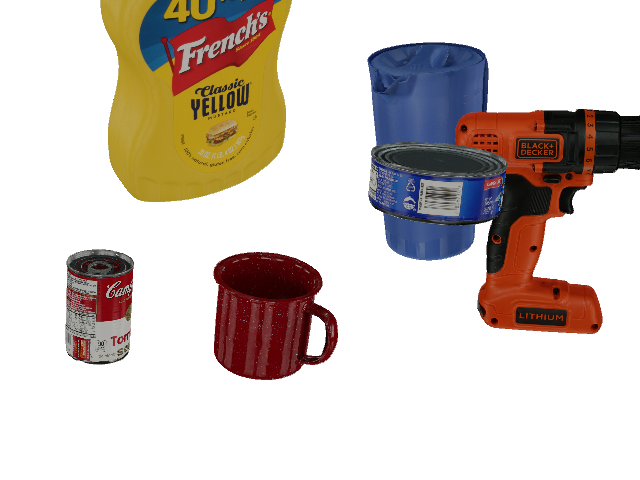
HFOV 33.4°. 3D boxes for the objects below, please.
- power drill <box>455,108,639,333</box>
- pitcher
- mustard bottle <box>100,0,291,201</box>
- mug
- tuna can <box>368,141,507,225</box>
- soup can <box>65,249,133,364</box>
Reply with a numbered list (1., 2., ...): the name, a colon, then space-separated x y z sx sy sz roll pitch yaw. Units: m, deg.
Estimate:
1. power drill: 0.203 -0.018 0.889 0.184 0.188 0.057 3 19 11
2. pitcher: 0.135 -0.108 1.263 0.149 0.243 0.145 -4 25 0
3. mustard bottle: -0.059 -0.109 0.525 0.096 0.192 0.058 -19 51 -24
4. mug: -0.038 0.069 0.913 0.117 0.081 0.093 17 26 21
5. tuna can: 0.073 -0.037 0.672 0.086 0.034 0.086 4 17 -1
6. soup can: -0.230 0.069 1.106 0.068 0.102 0.068 5 21 -2
